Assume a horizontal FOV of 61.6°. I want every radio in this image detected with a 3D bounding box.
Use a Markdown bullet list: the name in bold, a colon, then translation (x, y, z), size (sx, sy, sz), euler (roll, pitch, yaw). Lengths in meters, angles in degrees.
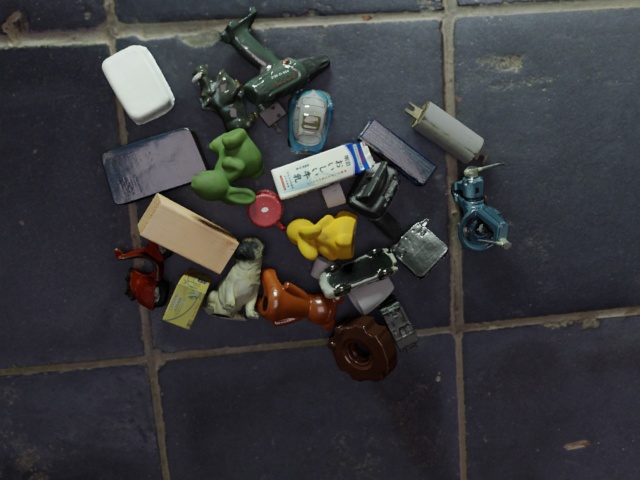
- **radio**: translation (-0.388, -0.175, 1.270), size (0.230, 0.073, 0.131), euler (-18, 98, -4)

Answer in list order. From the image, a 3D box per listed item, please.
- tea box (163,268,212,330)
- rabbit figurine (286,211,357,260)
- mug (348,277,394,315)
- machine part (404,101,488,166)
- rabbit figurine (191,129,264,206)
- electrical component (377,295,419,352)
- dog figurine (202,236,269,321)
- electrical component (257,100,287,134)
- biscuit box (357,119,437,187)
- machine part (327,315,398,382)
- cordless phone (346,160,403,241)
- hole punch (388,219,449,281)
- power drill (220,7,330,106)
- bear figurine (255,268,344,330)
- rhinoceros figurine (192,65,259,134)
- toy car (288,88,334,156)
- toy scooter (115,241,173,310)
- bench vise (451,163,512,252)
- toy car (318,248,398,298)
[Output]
- **tea box**: translation (-0.310, 0.135, 1.271), size (0.068, 0.170, 0.098), euler (23, 94, -8)
- **rabbit figurine**: translation (-0.003, -0.004, 1.302), size (0.173, 0.162, 0.121), euler (12, 110, 11)
- **mug**: translation (0.125, 0.119, 1.359), size (0.107, 0.081, 0.109), euler (-30, 89, -11)
- **machine part**: translation (0.313, -0.262, 1.315), size (0.243, 0.079, 0.079), euler (31, 94, -8)
- **rabbit figurine**: translation (-0.219, -0.147, 1.234), size (0.170, 0.121, 0.159), euler (-48, 123, -24)
- **electrical component**: translation (0.198, 0.215, 1.355), size (0.058, 0.115, 0.134), euler (-26, 100, 3)
- **dog figurine**: translation (-0.207, 0.094, 1.321), size (0.121, 0.172, 0.190), euler (32, 59, -46)
- **electrical component**: translation (-0.112, -0.306, 1.299), size (0.063, 0.021, 0.094), euler (-36, 99, 0)
- **biscuit box**: translation (0.189, -0.211, 1.320), size (0.202, 0.059, 0.063), euler (36, 92, -8)
- **machine part**: translation (0.105, 0.273, 1.339), size (0.180, 0.056, 0.179), euler (15, 120, 29)
- **cordless phone**: translation (0.164, -0.095, 1.332), size (0.184, 0.089, 0.146), euler (42, 66, -30)
- **hole punch**: translation (0.254, 0.030, 1.358), size (0.142, 0.092, 0.116), euler (-46, 69, 5)
- **power drill**: translation (-0.113, -0.428, 1.243), size (0.232, 0.086, 0.207), euler (-43, 101, -23)
- **bear figurine**: translation (-0.052, 0.151, 1.336), size (0.196, 0.132, 0.120), euler (4, 113, -27)
- **rhinoceros figurine**: translation (-0.225, -0.328, 1.266), size (0.112, 0.073, 0.190), euler (-30, 102, 11)
- **toy car**: translation (-0.027, -0.281, 1.271), size (0.109, 0.103, 0.161), euler (8, 95, -5)
- **toy scooter**: translation (-0.431, 0.076, 1.298), size (0.135, 0.075, 0.183), euler (6, 92, -8)
- **bench vise**: translation (0.393, -0.056, 1.281), size (0.129, 0.241, 0.223), euler (-1, 114, -8)
- **toy car**: translation (0.093, 0.080, 1.309), size (0.202, 0.056, 0.073), euler (-20, 68, -12)
